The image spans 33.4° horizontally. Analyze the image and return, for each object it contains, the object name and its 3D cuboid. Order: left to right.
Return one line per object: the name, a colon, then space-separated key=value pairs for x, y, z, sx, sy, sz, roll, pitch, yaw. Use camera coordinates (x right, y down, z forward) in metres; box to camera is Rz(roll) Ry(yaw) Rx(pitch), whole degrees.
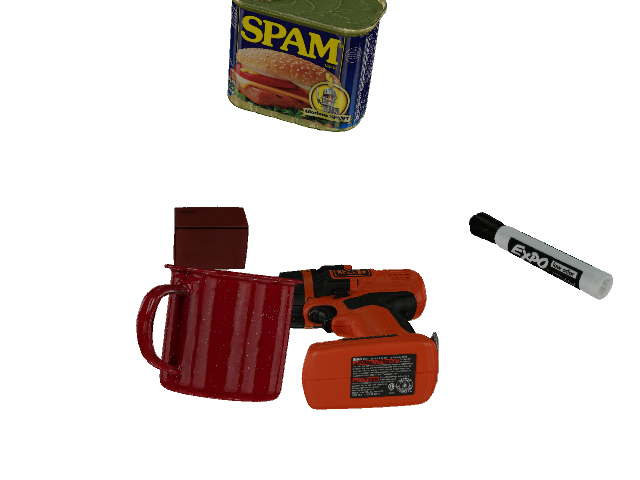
foam brick: x=-0.119 y=-0.003 z=1.145 sx=0.078 sy=0.051 sz=0.053 roll=0 pitch=26 yaw=-8
mug: x=-0.070 y=0.060 z=0.701 sx=0.093 sy=0.081 sz=0.117 roll=5 pitch=-3 yaw=43
can of meat: x=-0.013 y=-0.127 z=0.718 sx=0.102 sy=0.084 sz=0.057 roll=17 pitch=41 yaw=11
power drill: x=0.011 y=0.072 z=0.879 sx=0.184 sy=0.057 sz=0.188 roll=-4 pitch=21 yaw=-7
marker: x=0.153 y=0.008 z=0.761 sx=0.020 sy=0.020 sz=0.121 roll=0 pitch=23 yaw=-44
